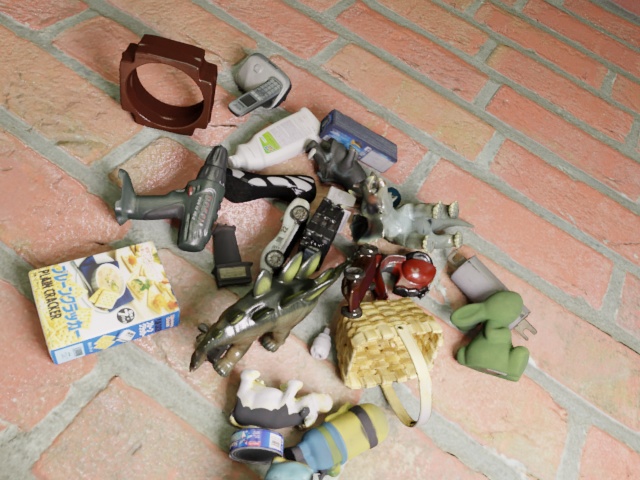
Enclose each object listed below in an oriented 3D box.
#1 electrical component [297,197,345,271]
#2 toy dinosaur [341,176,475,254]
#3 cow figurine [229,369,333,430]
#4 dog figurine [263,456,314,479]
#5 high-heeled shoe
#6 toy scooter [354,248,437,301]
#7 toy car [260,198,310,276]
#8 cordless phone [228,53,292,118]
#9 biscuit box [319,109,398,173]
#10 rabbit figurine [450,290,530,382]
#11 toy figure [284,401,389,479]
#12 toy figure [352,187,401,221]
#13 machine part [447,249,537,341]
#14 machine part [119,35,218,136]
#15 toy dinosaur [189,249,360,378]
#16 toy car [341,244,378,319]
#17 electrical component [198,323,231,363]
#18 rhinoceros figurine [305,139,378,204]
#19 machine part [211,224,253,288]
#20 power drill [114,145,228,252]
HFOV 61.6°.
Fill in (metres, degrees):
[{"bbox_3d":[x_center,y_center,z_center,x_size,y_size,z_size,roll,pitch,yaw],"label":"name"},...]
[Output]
[{"bbox_3d":[-0.002,-0.003,1.114,0.058,0.114,0.134,23,52,6],"label":"electrical component"},{"bbox_3d":[0.195,-0.034,1.175,0.192,0.404,0.131,9,89,32],"label":"toy dinosaur"},{"bbox_3d":[-0.064,0.286,0.913,0.167,0.068,0.098,15,58,-3],"label":"cow figurine"},{"bbox_3d":[0.019,0.417,0.782,0.219,0.191,0.108,14,44,12],"label":"dog figurine"},{"bbox_3d":[-0.129,-0.138,1.196,0.249,0.086,0.145,29,50,-3],"label":"high-heeled shoe"},{"bbox_3d":[0.159,0.084,1.126,0.184,0.075,0.135,8,53,-7],"label":"toy scooter"},{"bbox_3d":[-0.073,0.005,1.095,0.056,0.073,0.202,23,62,9],"label":"toy car"},{"bbox_3d":[-0.178,-0.378,1.355,0.147,0.088,0.184,43,58,15],"label":"cordless phone"},{"bbox_3d":[0.095,-0.240,1.312,0.202,0.059,0.063,25,50,-26],"label":"biscuit box"},{"bbox_3d":[0.349,0.182,1.082,0.159,0.121,0.170,10,72,29],"label":"rabbit figurine"},{"bbox_3d":[0.033,0.335,0.893,0.180,0.089,0.082,-15,95,-31],"label":"toy figure"},{"bbox_3d":[0.126,-0.067,1.237,0.154,0.057,0.064,-36,66,-29],"label":"toy figure"},{"bbox_3d":[0.367,0.119,1.165,0.079,0.079,0.243,-30,68,-33],"label":"machine part"},{"bbox_3d":[-0.336,-0.342,1.200,0.201,0.200,0.087,13,50,-8],"label":"machine part"},{"bbox_3d":[-0.063,0.111,0.957,0.105,0.198,0.471,48,31,8],"label":"toy dinosaur"},{"bbox_3d":[0.070,0.072,0.989,0.053,0.089,0.202,10,20,14],"label":"toy car"},{"bbox_3d":[-0.191,0.191,0.971,0.094,0.021,0.063,35,53,9],"label":"electrical component"},{"bbox_3d":[0.051,-0.169,1.265,0.190,0.112,0.073,43,12,-2],"label":"rhinoceros figurine"},{"bbox_3d":[-0.183,0.031,1.083,0.084,0.039,0.139,-11,61,-14],"label":"machine part"},{"bbox_3d":[-0.298,-0.094,1.084,0.207,0.086,0.232,7,76,-12],"label":"power drill"}]
